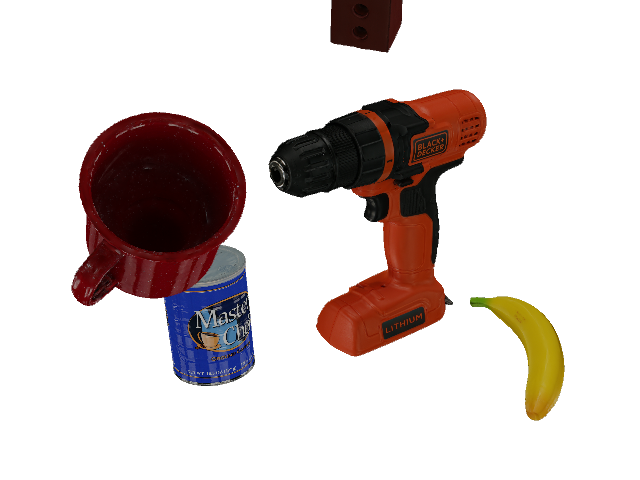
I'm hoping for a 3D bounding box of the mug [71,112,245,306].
[{"bbox_3d":[-0.103,-0.007,0.625,0.093,0.117,0.082,35,-26,3],"label":"mug"}]

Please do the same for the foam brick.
[{"bbox_3d":[0.040,-0.205,0.893,0.053,0.078,0.051,12,47,12],"label":"foam brick"}]

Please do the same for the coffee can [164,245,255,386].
[{"bbox_3d":[-0.135,0.089,1.289,0.103,0.140,0.103,-3,25,1],"label":"coffee can"}]

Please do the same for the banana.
[{"bbox_3d":[0.223,0.116,1.139,0.069,0.037,0.198,-25,34,3],"label":"banana"}]

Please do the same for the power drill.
[{"bbox_3d":[0.040,-0.010,0.782,0.184,0.188,0.057,-18,38,-32],"label":"power drill"}]
